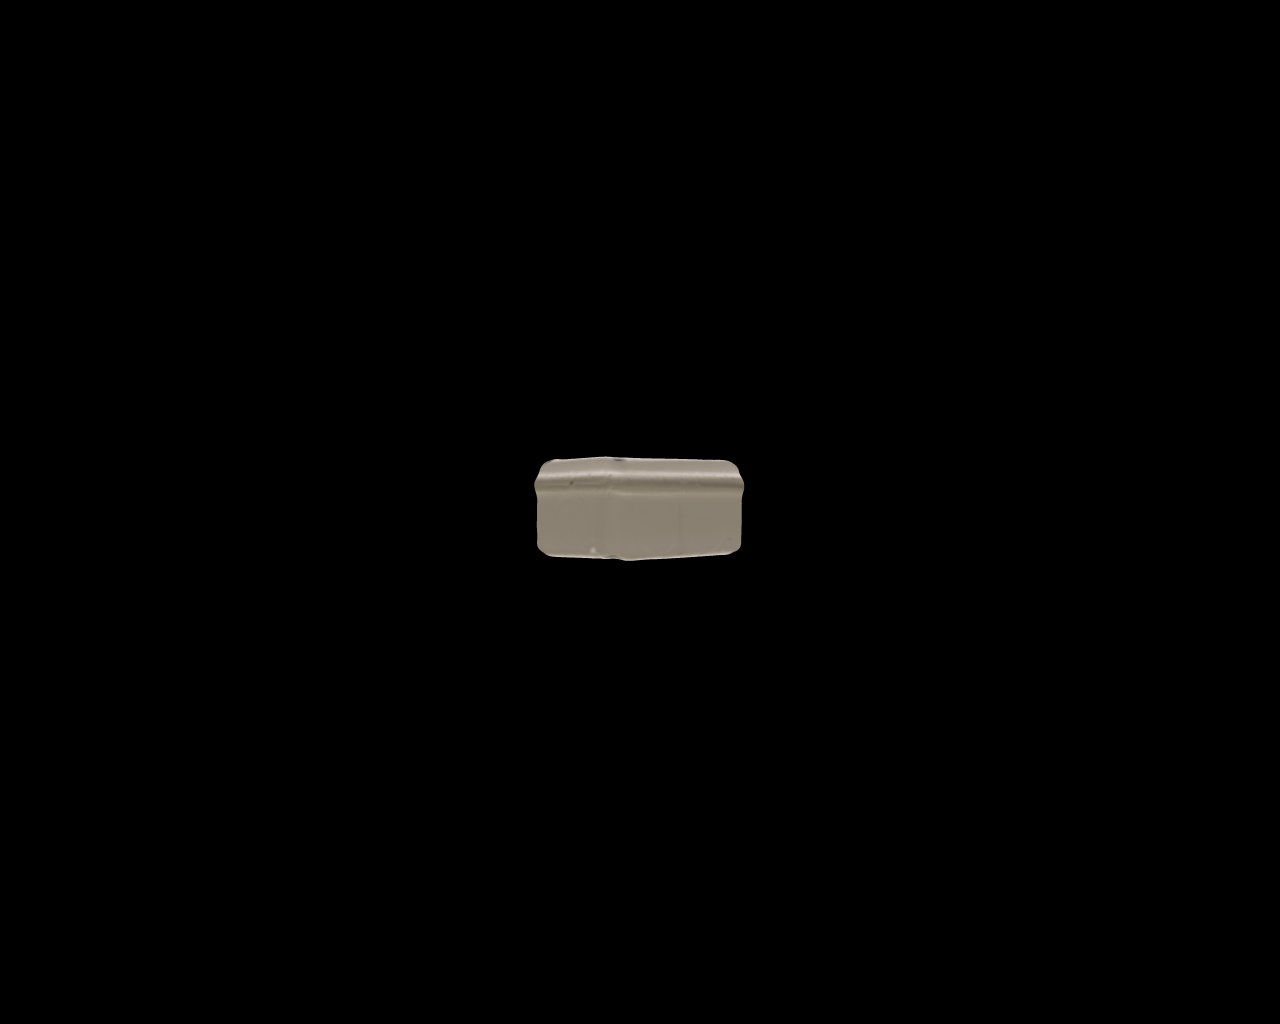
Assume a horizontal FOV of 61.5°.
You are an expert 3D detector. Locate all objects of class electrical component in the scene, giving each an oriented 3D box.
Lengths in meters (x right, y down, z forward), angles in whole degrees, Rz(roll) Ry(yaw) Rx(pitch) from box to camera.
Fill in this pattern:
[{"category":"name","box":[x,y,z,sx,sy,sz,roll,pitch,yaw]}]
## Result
[{"category":"electrical component","box":[0.001,-0.003,0.650,0.113,0.057,0.078,0,0,-44]}]
